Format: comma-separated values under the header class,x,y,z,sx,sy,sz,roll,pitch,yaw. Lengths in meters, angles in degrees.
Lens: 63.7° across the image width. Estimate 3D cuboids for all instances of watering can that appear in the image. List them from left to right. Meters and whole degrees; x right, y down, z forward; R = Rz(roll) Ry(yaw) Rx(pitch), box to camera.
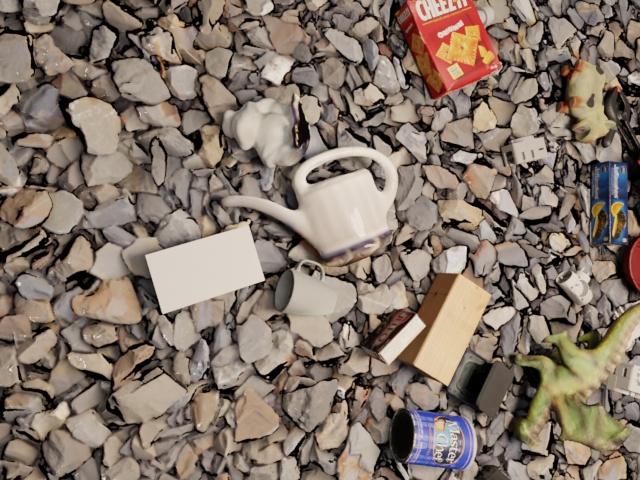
class,x,y,z,sx,sy,sz,roll,pitch,yaw
watering can,0.003,-0.050,1.001,0.349,0.103,0.224,-21,91,-11

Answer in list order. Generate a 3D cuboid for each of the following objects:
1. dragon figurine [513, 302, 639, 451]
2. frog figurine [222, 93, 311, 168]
class,x,y,z,sx,sy,sz,roll,pitch,yaw
dragon figurine,0.548,0.301,1.046,0.121,0.404,0.249,26,39,-30
frog figurine,-0.103,-0.205,0.993,0.159,0.123,0.138,-7,88,18
